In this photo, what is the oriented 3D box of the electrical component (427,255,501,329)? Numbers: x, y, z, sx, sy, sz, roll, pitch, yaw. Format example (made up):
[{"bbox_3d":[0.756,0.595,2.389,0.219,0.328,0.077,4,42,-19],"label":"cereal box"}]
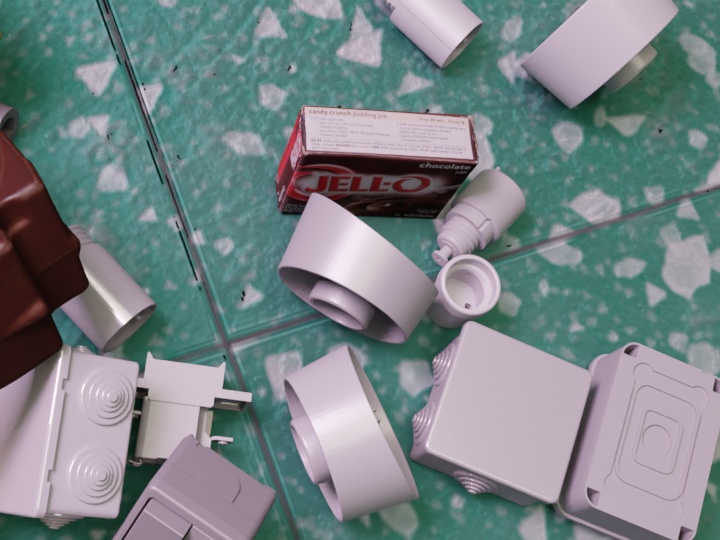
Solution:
[{"bbox_3d":[0.065,0.016,0.697,0.040,0.046,0.040,4,71,-12],"label":"electrical component"}]

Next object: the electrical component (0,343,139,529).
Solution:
[{"bbox_3d":[-0.164,0.090,0.588,0.048,0.100,0.099,15,74,-36],"label":"electrical component"}]

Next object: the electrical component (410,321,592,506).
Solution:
[{"bbox_3d":[0.087,0.092,0.675,0.100,0.048,0.099,23,68,-5],"label":"electrical component"}]

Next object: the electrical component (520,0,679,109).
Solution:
[{"bbox_3d":[0.172,-0.159,0.751,0.060,0.108,0.108,47,68,-2],"label":"electrical component"}]

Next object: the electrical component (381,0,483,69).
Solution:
[{"bbox_3d":[0.043,-0.186,0.760,0.081,0.043,0.043,43,68,3],"label":"electrical component"}]

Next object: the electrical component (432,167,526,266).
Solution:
[{"bbox_3d":[0.077,-0.033,0.719,0.040,0.040,0.078,43,68,3],"label":"electrical component"}]

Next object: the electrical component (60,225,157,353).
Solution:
[{"bbox_3d":[-0.166,0.006,0.647,0.081,0.043,0.043,46,68,4],"label":"electrical component"}]

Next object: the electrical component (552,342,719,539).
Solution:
[{"bbox_3d":[0.177,0.113,0.685,0.078,0.057,0.113,23,68,-5],"label":"electrical component"}]

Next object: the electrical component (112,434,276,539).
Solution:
[{"bbox_3d":[-0.101,0.151,0.589,0.062,0.096,0.061,35,27,0],"label":"electrical component"}]

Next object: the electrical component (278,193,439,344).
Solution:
[{"bbox_3d":[0.000,0.000,0.662,0.099,0.099,0.064,30,74,-2],"label":"electrical component"}]

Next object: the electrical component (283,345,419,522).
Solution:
[{"bbox_3d":[-0.004,0.095,0.629,0.064,0.099,0.099,-21,78,-12],"label":"electrical component"}]

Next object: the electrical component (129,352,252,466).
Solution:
[{"bbox_3d":[-0.108,0.086,0.635,0.081,0.042,0.063,9,72,-10],"label":"electrical component"}]
